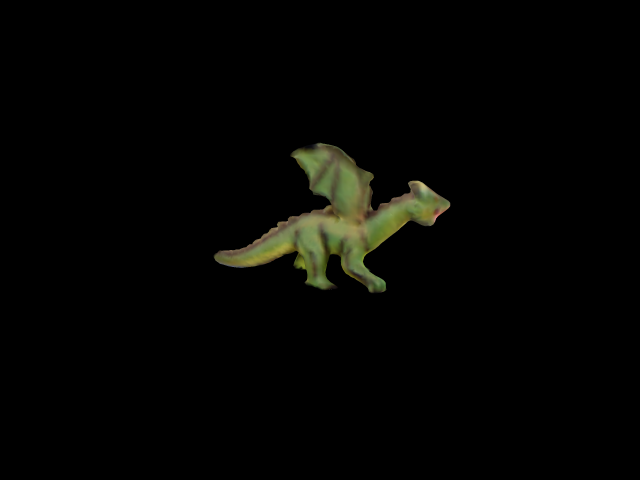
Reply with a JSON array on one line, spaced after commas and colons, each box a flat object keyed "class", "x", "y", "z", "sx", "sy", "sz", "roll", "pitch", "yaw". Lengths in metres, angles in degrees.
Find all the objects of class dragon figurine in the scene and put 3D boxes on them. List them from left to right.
[{"class": "dragon figurine", "x": 0.003, "y": -0.043, "z": 0.850, "sx": 0.410, "sy": 0.239, "sz": 0.124, "roll": 5, "pitch": 20, "yaw": 12}]
